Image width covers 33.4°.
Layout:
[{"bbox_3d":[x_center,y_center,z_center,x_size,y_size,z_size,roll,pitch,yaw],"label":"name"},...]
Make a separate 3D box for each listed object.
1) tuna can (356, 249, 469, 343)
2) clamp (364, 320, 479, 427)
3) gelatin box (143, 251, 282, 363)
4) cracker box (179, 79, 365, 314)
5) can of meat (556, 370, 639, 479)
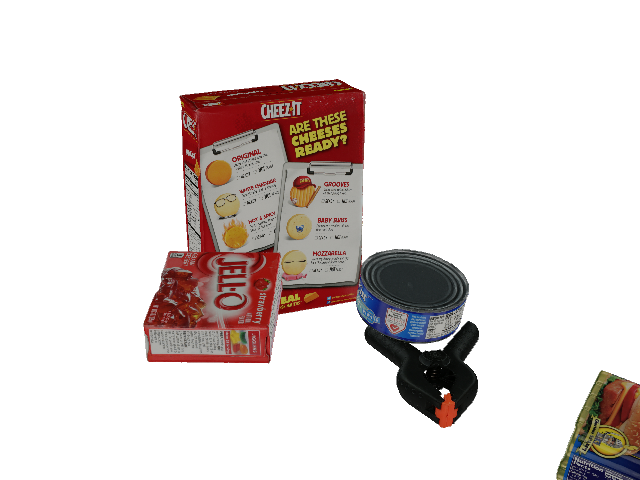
[{"bbox_3d":[0.071,0.043,0.838,0.086,0.034,0.086,6,31,-4],"label":"tuna can"},{"bbox_3d":[0.121,0.126,1.068,0.120,0.039,0.171,-9,29,-10],"label":"clamp"},{"bbox_3d":[-0.063,0.038,0.649,0.073,0.030,0.089,1,29,4],"label":"gelatin box"},{"bbox_3d":[-0.045,-0.037,1.017,0.164,0.214,0.072,-9,23,-21],"label":"cracker box"},{"bbox_3d":[0.231,0.151,0.789,0.084,0.057,0.102,21,41,21],"label":"can of meat"}]
